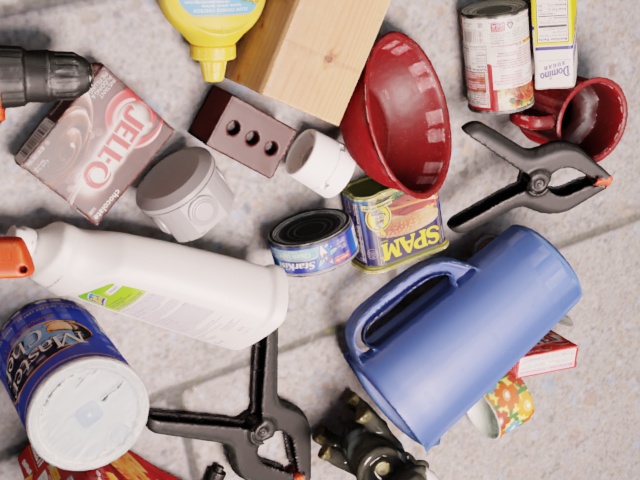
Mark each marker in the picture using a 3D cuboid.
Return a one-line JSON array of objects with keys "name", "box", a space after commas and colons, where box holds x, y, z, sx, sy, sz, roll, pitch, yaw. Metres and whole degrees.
[{"name": "marker", "box": [-0.128, 0.290, 1.118, 0.020, 0.020, 0.121, 19, 99, -32]}]

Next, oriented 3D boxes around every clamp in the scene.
[{"name": "clamp", "box": [0.209, -0.055, 1.086, 0.171, 0.039, 0.120, 8, 122, -13]}, {"name": "clamp", "box": [-0.062, 0.181, 1.102, 0.164, 0.036, 0.209, -46, 125, -7]}]

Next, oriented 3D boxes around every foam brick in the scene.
[{"name": "foam brick", "box": [-0.072, -0.099, 0.984, 0.078, 0.051, 0.053, 26, 95, -33]}]

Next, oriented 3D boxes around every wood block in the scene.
[{"name": "wood block", "box": [0.003, -0.220, 0.957, 0.090, 0.090, 0.206, 18, 99, -33]}]

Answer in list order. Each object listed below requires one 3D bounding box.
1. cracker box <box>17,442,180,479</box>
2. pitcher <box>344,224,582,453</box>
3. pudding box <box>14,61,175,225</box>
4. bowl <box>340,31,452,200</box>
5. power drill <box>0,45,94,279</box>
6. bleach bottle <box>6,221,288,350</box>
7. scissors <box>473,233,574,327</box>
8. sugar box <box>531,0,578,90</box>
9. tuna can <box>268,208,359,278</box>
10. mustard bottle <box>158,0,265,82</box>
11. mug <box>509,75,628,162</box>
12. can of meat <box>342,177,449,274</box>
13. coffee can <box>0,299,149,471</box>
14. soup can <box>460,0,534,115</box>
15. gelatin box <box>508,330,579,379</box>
[{"name": "cracker box", "box": [-0.162, 0.260, 0.985, 0.213, 0.164, 0.072, 37, 89, -30]}, {"name": "pitcher", "box": [0.148, 0.089, 1.116, 0.242, 0.145, 0.149, -41, 161, -6]}, {"name": "pudding box", "box": [-0.196, -0.084, 0.931, 0.113, 0.039, 0.090, -50, 123, -3]}, {"name": "bowl", "box": [0.065, -0.114, 1.024, 0.161, 0.055, 0.162, 19, 66, -52]}, {"name": "power drill", "box": [-0.271, -0.063, 0.855, 0.184, 0.057, 0.188, -3, 93, -12]}, {"name": "bleach bottle", "box": [-0.158, 0.033, 0.963, 0.250, 0.103, 0.068, 20, 53, -31]}, {"name": "scissors", "box": [0.230, 0.047, 1.220, 0.201, 0.016, 0.096, 9, 107, -30]}, {"name": "sugar box", "box": [0.235, -0.249, 1.068, 0.048, 0.093, 0.176, -3, 115, 18]}, {"name": "tuna can", "box": [-0.007, 0.001, 1.036, 0.086, 0.086, 0.034, -23, 115, -19]}, {"name": "mustard bottle", "box": [-0.093, -0.232, 0.919, 0.096, 0.058, 0.192, -8, 111, -25]}, {"name": "mug", "box": [0.253, -0.132, 1.127, 0.117, 0.082, 0.093, -11, 113, -24]}, {"name": "can of meat", "box": [0.076, -0.024, 1.089, 0.102, 0.058, 0.084, -20, 114, -21]}, {"name": "coffee can", "box": [-0.220, 0.123, 0.934, 0.102, 0.140, 0.103, -10, 112, -25]}, {"name": "soup can", "box": [0.179, -0.185, 1.077, 0.068, 0.069, 0.102, -19, 115, -21]}, {"name": "gelatin box", "box": [0.238, 0.125, 1.220, 0.089, 0.073, 0.030, -7, 111, -26]}]
